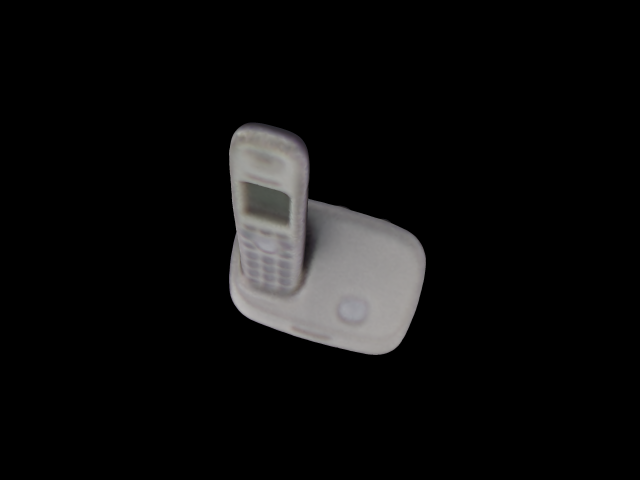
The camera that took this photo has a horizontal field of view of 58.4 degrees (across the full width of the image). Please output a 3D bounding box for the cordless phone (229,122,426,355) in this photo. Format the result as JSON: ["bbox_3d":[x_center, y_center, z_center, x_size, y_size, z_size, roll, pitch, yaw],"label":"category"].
[{"bbox_3d":[0.004,0.001,0.400,0.147,0.185,0.094,13,62,7],"label":"cordless phone"}]
